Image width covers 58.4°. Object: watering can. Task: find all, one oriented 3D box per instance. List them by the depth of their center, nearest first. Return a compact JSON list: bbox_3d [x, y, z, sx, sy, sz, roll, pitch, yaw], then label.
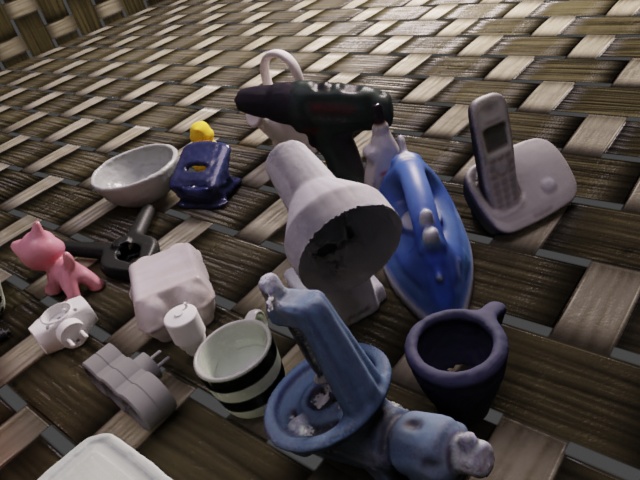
[{"bbox_3d":[-0.061,-0.251,1.055,0.100,0.194,0.173,0,37,21],"label":"watering can"}]

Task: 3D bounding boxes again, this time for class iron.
[{"bbox_3d":[0.126,-0.019,0.700,0.118,0.142,0.258,-12,34,4],"label":"iron"}]

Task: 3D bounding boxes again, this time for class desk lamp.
[{"bbox_3d":[0.006,0.002,0.653,0.118,0.214,0.202,-25,35,-13],"label":"desk lamp"}]

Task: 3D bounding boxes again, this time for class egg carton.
[{"bbox_3d":[-0.200,0.066,0.771,0.107,0.069,0.150,-23,35,-10],"label":"egg carton"}]

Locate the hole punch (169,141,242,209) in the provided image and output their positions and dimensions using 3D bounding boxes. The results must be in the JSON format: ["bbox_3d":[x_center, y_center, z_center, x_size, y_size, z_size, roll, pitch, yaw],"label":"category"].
[{"bbox_3d":[-0.205,-0.115,1.010,0.108,0.091,0.101,2,38,24],"label":"hole punch"}]

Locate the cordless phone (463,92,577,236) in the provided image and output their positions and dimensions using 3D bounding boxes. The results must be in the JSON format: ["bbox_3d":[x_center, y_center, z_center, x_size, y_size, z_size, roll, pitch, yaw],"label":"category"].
[{"bbox_3d":[0.256,-0.111,0.741,0.148,0.185,0.093,-27,36,-16],"label":"cordless phone"}]

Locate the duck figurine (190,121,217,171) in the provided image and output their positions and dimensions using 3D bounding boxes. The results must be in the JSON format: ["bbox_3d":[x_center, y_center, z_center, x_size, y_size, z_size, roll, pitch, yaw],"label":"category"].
[{"bbox_3d":[-0.229,-0.190,1.130,0.077,0.086,0.104,-12,34,5],"label":"duck figurine"}]

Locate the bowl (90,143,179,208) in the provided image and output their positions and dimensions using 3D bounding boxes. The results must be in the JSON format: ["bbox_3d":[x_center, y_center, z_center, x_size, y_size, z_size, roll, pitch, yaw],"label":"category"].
[{"bbox_3d":[-0.332,-0.109,1.066,0.167,0.075,0.167,-10,35,7],"label":"bowl"}]

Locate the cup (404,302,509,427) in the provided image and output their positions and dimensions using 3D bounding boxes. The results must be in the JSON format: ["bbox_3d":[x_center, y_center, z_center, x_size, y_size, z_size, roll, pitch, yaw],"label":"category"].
[{"bbox_3d":[0.139,0.119,0.541,0.118,0.095,0.091,-37,40,-28],"label":"cup"}]

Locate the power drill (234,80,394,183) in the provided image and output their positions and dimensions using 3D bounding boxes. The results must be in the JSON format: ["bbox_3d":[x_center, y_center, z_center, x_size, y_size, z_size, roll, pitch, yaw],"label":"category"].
[{"bbox_3d":[0.003,-0.145,0.867,0.229,0.209,0.075,-6,36,14],"label":"power drill"}]

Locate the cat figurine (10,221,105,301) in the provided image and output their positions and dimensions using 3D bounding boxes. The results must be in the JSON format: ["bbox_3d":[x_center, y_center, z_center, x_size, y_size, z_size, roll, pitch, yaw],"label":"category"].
[{"bbox_3d":[-0.401,0.029,0.860,0.127,0.118,0.067,14,44,36],"label":"cat figurine"}]

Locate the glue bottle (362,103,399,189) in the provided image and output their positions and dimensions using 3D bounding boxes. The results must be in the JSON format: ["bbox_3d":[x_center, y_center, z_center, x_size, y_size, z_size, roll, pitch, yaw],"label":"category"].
[{"bbox_3d":[0.094,-0.114,0.820,0.078,0.173,0.037,-23,35,-11],"label":"glue bottle"}]

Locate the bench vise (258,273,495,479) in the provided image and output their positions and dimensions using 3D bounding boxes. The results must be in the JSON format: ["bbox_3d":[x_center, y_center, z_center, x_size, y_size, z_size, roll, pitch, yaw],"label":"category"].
[{"bbox_3d":[0.036,0.118,0.472,0.207,0.220,0.121,-1,37,20],"label":"bench vise"}]
